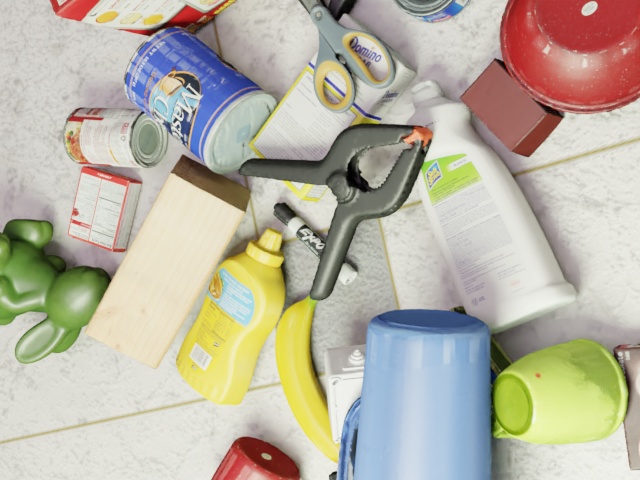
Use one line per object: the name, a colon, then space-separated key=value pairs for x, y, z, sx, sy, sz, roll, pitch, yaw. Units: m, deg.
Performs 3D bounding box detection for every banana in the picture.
banana: x=-0.008 y=0.150 z=1.121 sx=0.070 sy=0.037 sz=0.198 roll=-17 pitch=81 yaw=27

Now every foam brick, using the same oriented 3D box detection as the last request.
foam brick: x=0.182 y=-0.125 z=1.008 sx=0.051 sy=0.052 sz=0.078 roll=-47 pitch=69 yaw=20

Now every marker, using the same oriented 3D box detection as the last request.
marker: x=-0.007 y=0.001 z=1.133 sx=0.121 sy=0.020 sz=0.020 roll=44 pitch=109 yaw=23

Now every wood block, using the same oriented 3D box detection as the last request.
wood block: x=-0.164 y=0.023 z=1.164 sx=0.090 sy=0.091 sz=0.206 roll=28 pitch=105 yaw=-8

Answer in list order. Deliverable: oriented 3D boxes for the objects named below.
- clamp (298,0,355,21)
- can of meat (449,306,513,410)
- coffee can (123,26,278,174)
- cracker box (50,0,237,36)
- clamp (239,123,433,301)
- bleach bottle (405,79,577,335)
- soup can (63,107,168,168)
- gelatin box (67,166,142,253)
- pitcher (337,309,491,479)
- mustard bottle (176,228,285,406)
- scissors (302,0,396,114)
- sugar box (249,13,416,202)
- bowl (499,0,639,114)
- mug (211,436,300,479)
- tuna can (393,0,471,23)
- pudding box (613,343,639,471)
clamp: x=0.014 y=-0.306 z=1.113 sx=0.120 sy=0.039 sz=0.171 roll=-13 pitch=89 yaw=33
can of meat: x=0.133 y=0.126 z=1.031 sx=0.084 sy=0.057 sz=0.102 roll=-44 pitch=70 yaw=20
coffee can: x=-0.129 y=-0.152 z=1.155 sx=0.140 sy=0.102 sz=0.103 roll=40 pitch=108 yaw=24
cracker box: x=-0.160 y=-0.288 z=1.110 sx=0.164 sy=0.213 sz=0.072 roll=-30 pitch=78 yaw=26
clamp: x=0.028 y=-0.042 z=1.054 sx=0.210 sy=0.036 sz=0.164 roll=-26 pitch=87 yaw=32
bleach bottle: x=0.150 y=-0.041 z=1.021 sx=0.103 sy=0.068 sz=0.251 roll=-26 pitch=75 yaw=25
soup can: x=-0.237 y=-0.119 z=1.235 sx=0.102 sy=0.068 sz=0.068 roll=5 pitch=92 yaw=29
gelatin box: x=-0.256 y=-0.036 z=1.267 sx=0.073 sy=0.030 sz=0.089 roll=17 pitch=98 yaw=27
pitcher: x=0.085 y=0.187 z=0.959 sx=0.149 sy=0.145 sz=0.243 roll=2 pitch=97 yaw=6
mustard bottle: x=-0.087 y=0.075 z=1.152 sx=0.096 sy=0.058 sz=0.192 roll=36 pitch=107 yaw=43
scissors: x=-0.006 y=-0.208 z=1.086 sx=0.202 sy=0.016 sz=0.096 roll=44 pitch=107 yaw=23
sugar box: x=0.012 y=-0.135 z=1.109 sx=0.093 sy=0.048 sz=0.176 roll=46 pitch=107 yaw=22
bowl: x=0.239 y=-0.196 z=0.948 sx=0.162 sy=0.055 sz=0.162 roll=-4 pitch=76 yaw=14
mug: x=-0.063 y=0.268 z=1.129 sx=0.117 sy=0.093 sz=0.081 roll=29 pitch=100 yaw=-5
tuna can: x=0.111 y=-0.261 z=1.060 sx=0.086 sy=0.033 sz=0.086 roll=0 pitch=89 yaw=29
pudding box: x=0.313 y=0.145 z=0.939 sx=0.090 sy=0.039 sz=0.113 roll=-9 pitch=84 yaw=30
